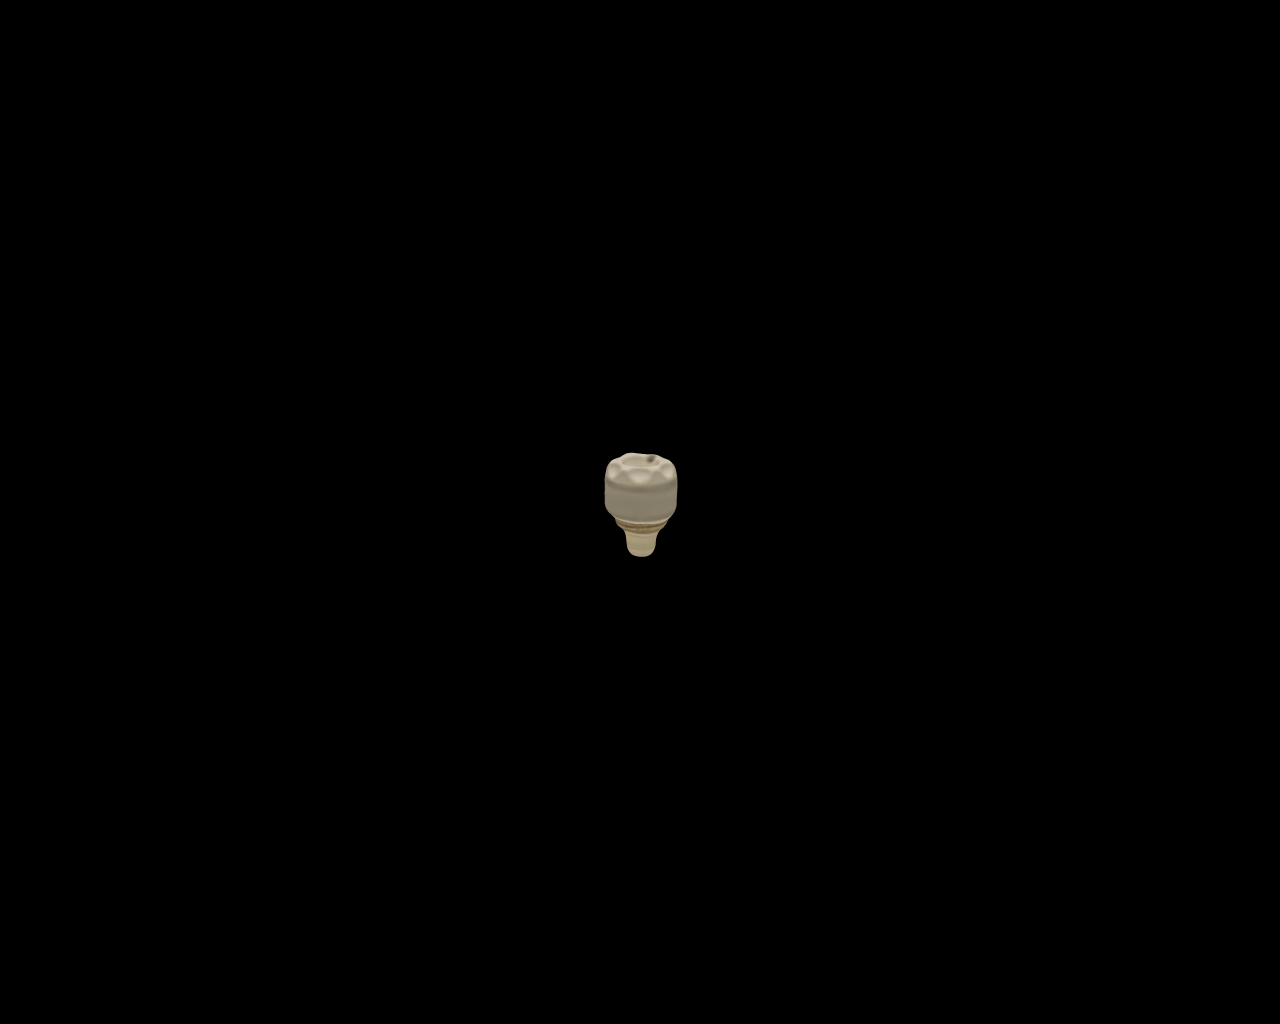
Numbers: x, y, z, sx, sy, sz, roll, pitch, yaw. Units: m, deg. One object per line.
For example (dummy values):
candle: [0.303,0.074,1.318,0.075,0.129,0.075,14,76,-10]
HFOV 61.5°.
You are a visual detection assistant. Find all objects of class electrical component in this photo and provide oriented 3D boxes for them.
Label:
electrical component: [0.001,-0.003,0.650,0.043,0.062,0.043,0,19,0]
